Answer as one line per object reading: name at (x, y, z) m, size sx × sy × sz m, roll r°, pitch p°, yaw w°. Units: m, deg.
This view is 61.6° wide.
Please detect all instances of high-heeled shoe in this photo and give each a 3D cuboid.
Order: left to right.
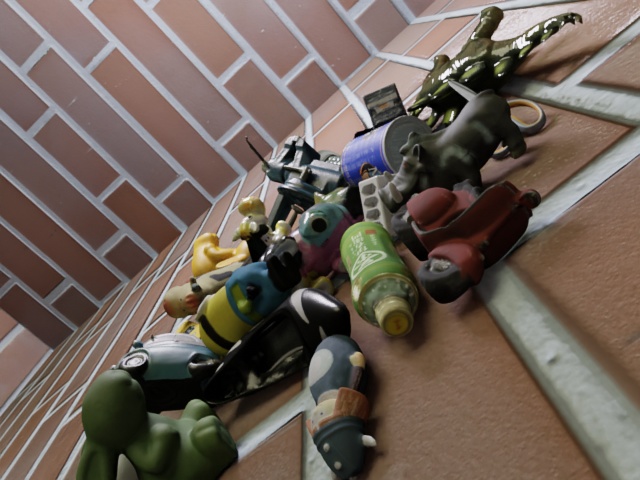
high-heeled shoe at (-0.061, 0.133, 0.624) m, size 0.145 × 0.086 × 0.248 m, roll -30°, pitch -9°, yaw -27°

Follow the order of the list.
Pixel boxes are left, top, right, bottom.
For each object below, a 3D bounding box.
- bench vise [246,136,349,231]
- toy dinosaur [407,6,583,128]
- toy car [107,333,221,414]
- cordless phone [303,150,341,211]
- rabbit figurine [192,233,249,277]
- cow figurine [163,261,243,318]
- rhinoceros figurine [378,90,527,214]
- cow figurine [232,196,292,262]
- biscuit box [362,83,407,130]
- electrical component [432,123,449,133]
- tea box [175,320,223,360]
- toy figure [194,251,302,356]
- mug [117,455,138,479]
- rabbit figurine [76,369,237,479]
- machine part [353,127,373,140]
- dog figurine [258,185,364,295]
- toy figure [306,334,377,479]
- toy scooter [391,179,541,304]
bench vise at (-0.056, -0.073, 0.999) m, size 0.224 × 0.128 × 0.240 m, roll 21°, pitch 81°, yaw 28°
toy dinosaur at (0.264, -0.280, 0.903) m, size 0.198 × 0.105 × 0.471 m, roll -59°, pitch 11°, yaw -22°
toy car at (-0.210, 0.180, 0.764) m, size 0.162 × 0.109 × 0.103 m, roll -7°, pitch 36°, yaw -1°
cordless phone at (0.043, -0.114, 1.072) m, size 0.184 × 0.088 × 0.146 m, roll 5°, pitch 47°, yaw 44°
rabbit figurine at (-0.188, 0.042, 1.158) m, size 0.173 × 0.121 × 0.162 m, roll -21°, pitch 24°, yaw 11°
cow figurine at (-0.195, 0.095, 0.992) m, size 0.195 × 0.085 × 0.127 m, roll -19°, pitch 4°, yaw -36°
rhinoceros figurine at (0.158, -0.098, 0.663) m, size 0.190 × 0.112 × 0.073 m, roll -42°, pitch 19°, yaw 21°
cow figurine at (-0.089, 0.013, 0.879) m, size 0.068 × 0.167 × 0.098 m, roll -22°, pitch 25°, yaw 42°
biscuit box at (0.128, -0.222, 0.985) m, size 0.063 × 0.059 × 0.202 m, roll -21°, pitch -6°, yaw 11°
electrical component at (0.181, -0.125, 0.791) m, size 0.075 × 0.047 × 0.119 m, roll -34°, pitch 18°, yaw 30°
tea box at (-0.218, 0.197, 0.909) m, size 0.098 × 0.068 × 0.170 m, roll -51°, pitch 16°, yaw -21°
toy figure at (-0.098, 0.087, 0.711) m, size 0.180 × 0.082 × 0.089 m, roll -35°, pitch 55°, yaw 32°
mug at (-0.268, 0.297, 0.724) m, size 0.081 × 0.109 × 0.107 m, roll -26°, pitch 35°, yaw 28°
rabbit figurine at (-0.209, 0.228, 0.622) m, size 0.159 × 0.170 × 0.121 m, roll -45°, pitch 15°, yaw -7°
machine part at (0.084, -0.159, 1.027) m, size 0.084 × 0.039 × 0.139 m, roll -13°, pitch 45°, yaw 21°
dog figurine at (-0.002, -0.003, 0.833) m, size 0.191 × 0.108 × 0.219 m, roll -42°, pitch 11°, yaw 17°
toy figure at (0.016, 0.148, 0.492) m, size 0.154 × 0.058 × 0.064 m, roll -85°, pitch 5°, yaw -65°
toy scooter at (0.150, -0.018, 0.553) m, size 0.135 × 0.075 × 0.184 m, roll -41°, pitch 19°, yaw 13°
